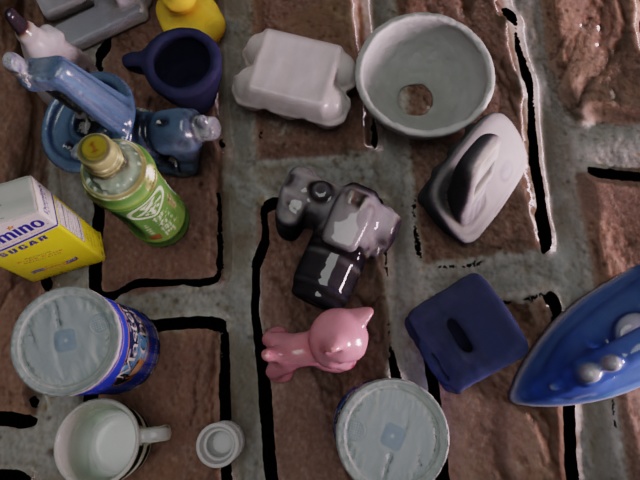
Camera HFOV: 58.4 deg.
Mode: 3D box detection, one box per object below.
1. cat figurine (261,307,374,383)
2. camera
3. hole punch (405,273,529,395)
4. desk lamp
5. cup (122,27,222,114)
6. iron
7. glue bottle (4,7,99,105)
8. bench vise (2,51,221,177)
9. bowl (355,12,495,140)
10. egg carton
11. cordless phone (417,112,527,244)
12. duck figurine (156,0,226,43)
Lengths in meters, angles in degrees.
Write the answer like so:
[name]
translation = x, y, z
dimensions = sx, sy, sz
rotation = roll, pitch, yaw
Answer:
[cat figurine]
translation = -0.003, 0.112, 0.613
dimensions = 0.128, 0.118, 0.067
rotation = -11, 76, -3
[camera]
translation = 0.006, 0.002, 0.650
dimensions = 0.143, 0.101, 0.137
rotation = 23, 77, 5
[hole punch]
translation = 0.158, 0.105, 0.630
dimensions = 0.101, 0.091, 0.108
rotation = -31, 78, -8
[desk lamp]
translation = -0.268, -0.351, 0.679
dimensions = 0.203, 0.213, 0.118
rotation = -30, 78, -7
[cup]
translation = -0.173, -0.197, 0.702
dimensions = 0.117, 0.095, 0.092
rotation = 4, 76, 1
[iron]
translation = 0.329, 0.107, 0.605
dimensions = 0.258, 0.141, 0.118
rotation = -29, 78, -7
[glue bottle]
translation = -0.314, -0.211, 0.664
dimensions = 0.037, 0.173, 0.078
rotation = 28, 77, 7
[bench vise]
translation = -0.223, -0.146, 0.624
dimensions = 0.207, 0.220, 0.121
rotation = -16, 76, -4
[bowl]
translation = 0.126, -0.191, 0.713
dimensions = 0.167, 0.075, 0.167
rotation = 0, 76, 0
[egg carton]
translation = -0.030, -0.200, 0.717
dimensions = 0.150, 0.069, 0.107
rotation = 13, 76, 3
[cordless phone]
translation = 0.184, -0.085, 0.630
dimensions = 0.094, 0.185, 0.148
rotation = 34, 78, 8
[duck figurine]
translation = -0.172, -0.302, 0.733
dimensions = 0.104, 0.086, 0.077
rotation = 38, 79, 9
